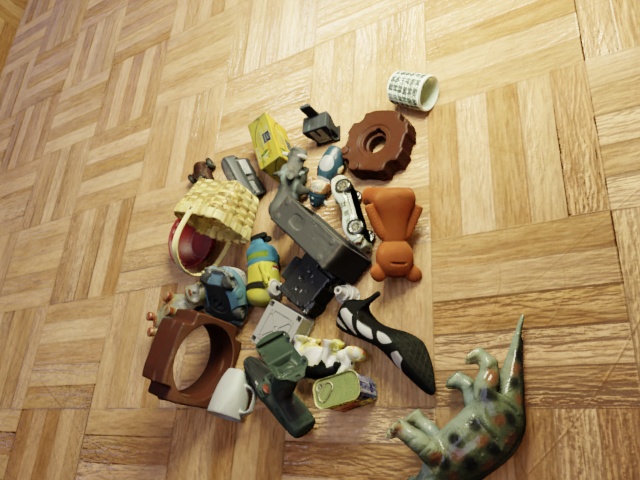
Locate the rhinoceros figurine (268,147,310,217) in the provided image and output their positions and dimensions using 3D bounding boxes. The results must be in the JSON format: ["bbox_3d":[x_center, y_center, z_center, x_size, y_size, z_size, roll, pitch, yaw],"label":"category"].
[{"bbox_3d":[-0.076,-0.134,1.322,0.073,0.112,0.190,18,87,41],"label":"rhinoceros figurine"}]

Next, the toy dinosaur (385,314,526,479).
[{"bbox_3d":[0.255,0.318,0.888,0.405,0.131,0.192,-43,68,1],"label":"toy dinosaur"}]

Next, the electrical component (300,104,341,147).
[{"bbox_3d":[-0.006,-0.287,1.339,0.075,0.119,0.048,-10,64,27],"label":"electrical component"}]

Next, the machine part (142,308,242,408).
[{"bbox_3d":[-0.287,0.267,1.217,0.087,0.200,0.201,7,73,38],"label":"machine part"}]

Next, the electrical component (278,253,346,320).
[{"bbox_3d":[-0.027,0.097,1.214,0.134,0.058,0.115,38,90,39],"label":"electrical component"}]

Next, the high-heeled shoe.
[{"bbox_3d":[0.119,0.215,1.059,0.145,0.086,0.249,-49,57,36],"label":"high-heeled shoe"}]

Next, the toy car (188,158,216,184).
[{"bbox_3d":[-0.324,-0.153,1.537,0.089,0.053,0.202,-36,52,12],"label":"toy car"}]

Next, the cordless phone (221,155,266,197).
[{"bbox_3d":[-0.250,-0.126,1.439,0.184,0.089,0.146,-32,83,29],"label":"cordless phone"}]

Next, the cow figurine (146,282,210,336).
[{"bbox_3d":[-0.343,0.177,1.364,0.195,0.127,0.085,-44,49,27],"label":"cow figurine"}]

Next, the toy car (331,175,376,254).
[{"bbox_3d":[0.072,-0.059,1.208,0.056,0.073,0.202,-26,56,18],"label":"toy car"}]

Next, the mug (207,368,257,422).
[{"bbox_3d":[-0.187,0.342,1.195,0.110,0.080,0.107,-7,56,36],"label":"mug"}]

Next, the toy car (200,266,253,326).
[{"bbox_3d":[-0.220,0.120,1.297,0.109,0.161,0.103,7,32,25],"label":"toy car"}]

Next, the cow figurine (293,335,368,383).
[{"bbox_3d":[0.017,0.251,1.105,0.168,0.068,0.098,1,75,38],"label":"cow figurine"}]

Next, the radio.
[{"bbox_3d":[-0.002,-0.004,1.196,0.073,0.131,0.230,-53,50,4],"label":"radio"}]

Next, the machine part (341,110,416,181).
[{"bbox_3d":[0.136,-0.221,1.253,0.179,0.056,0.179,-14,61,27],"label":"machine part"}]

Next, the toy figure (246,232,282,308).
[{"bbox_3d":[-0.137,0.074,1.286,0.089,0.082,0.180,-31,58,33],"label":"toy figure"}]

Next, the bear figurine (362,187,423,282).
[{"bbox_3d":[0.153,-0.014,1.124,0.120,0.132,0.195,-3,97,-2],"label":"bear figurine"}]

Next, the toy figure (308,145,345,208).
[{"bbox_3d":[0.011,-0.153,1.304,0.064,0.057,0.154,21,85,54],"label":"toy figure"}]

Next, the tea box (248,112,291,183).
[{"bbox_3d":[-0.122,-0.239,1.410,0.068,0.098,0.170,-33,55,18],"label":"tea box"}]

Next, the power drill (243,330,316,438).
[{"bbox_3d":[-0.093,0.278,1.098,0.232,0.086,0.207,46,141,32],"label":"power drill"}]
